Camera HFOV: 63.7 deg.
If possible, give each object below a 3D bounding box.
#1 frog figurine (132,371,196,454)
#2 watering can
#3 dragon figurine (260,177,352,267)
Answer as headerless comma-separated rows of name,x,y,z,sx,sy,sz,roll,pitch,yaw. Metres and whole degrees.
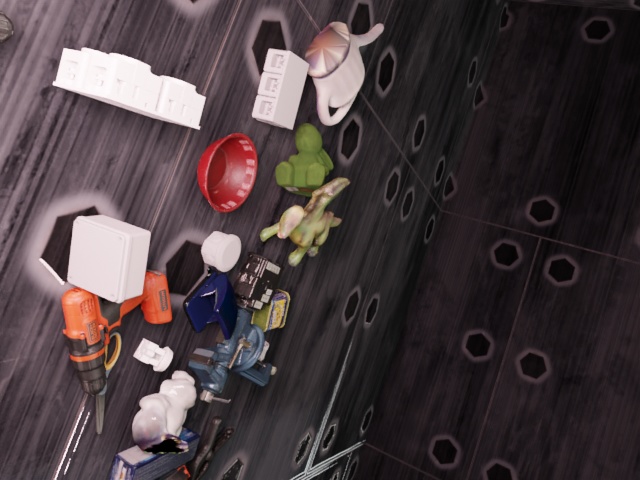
frog figurine,-0.317,0.346,1.055,0.135,0.122,0.163,54,21,-50
watering can,0.065,-0.462,1.303,0.351,0.104,0.221,-67,154,-12
dragon figurine,0.004,-0.064,1.280,0.238,0.123,0.415,-45,171,35
